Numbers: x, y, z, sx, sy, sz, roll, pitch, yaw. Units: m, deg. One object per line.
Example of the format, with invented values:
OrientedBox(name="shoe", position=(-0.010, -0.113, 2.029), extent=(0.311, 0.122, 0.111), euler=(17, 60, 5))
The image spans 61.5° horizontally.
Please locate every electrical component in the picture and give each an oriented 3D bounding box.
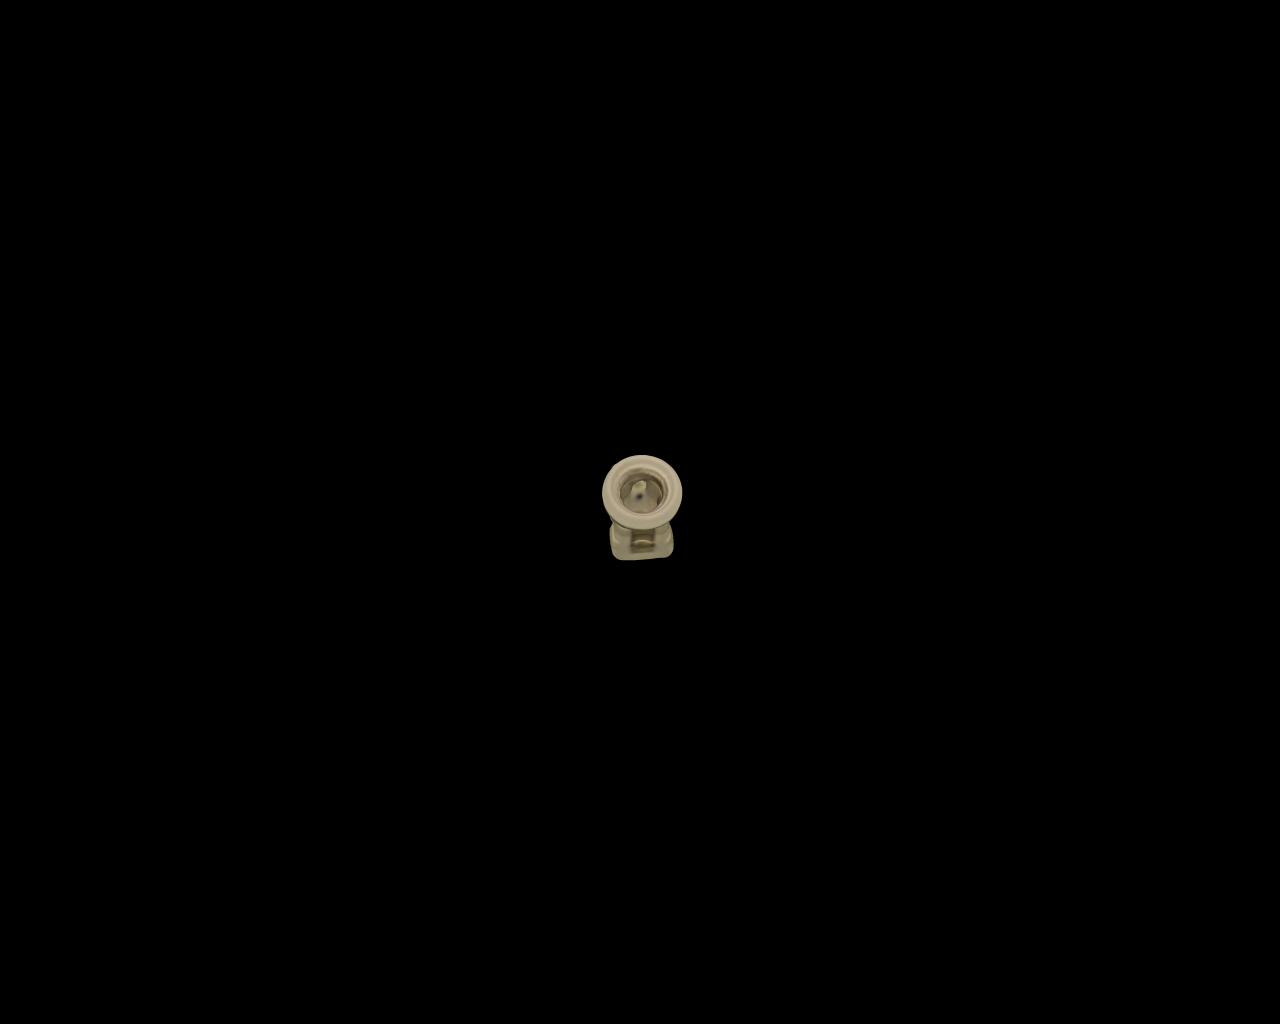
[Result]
OrientedBox(name="electrical component", position=(0.001, -0.003, 0.650), extent=(0.048, 0.066, 0.055), euler=(-4, -28, -2))
